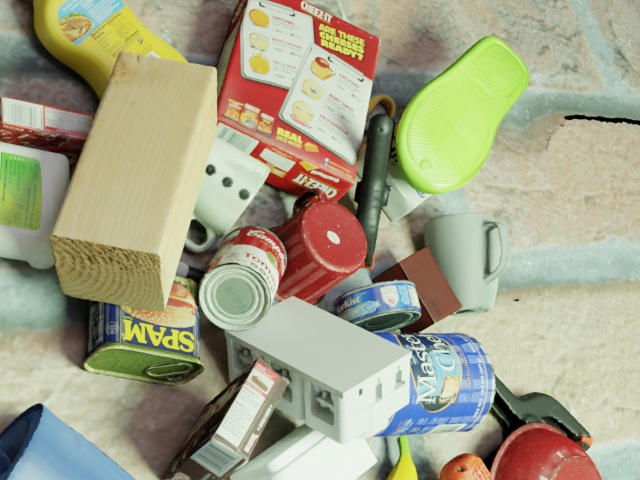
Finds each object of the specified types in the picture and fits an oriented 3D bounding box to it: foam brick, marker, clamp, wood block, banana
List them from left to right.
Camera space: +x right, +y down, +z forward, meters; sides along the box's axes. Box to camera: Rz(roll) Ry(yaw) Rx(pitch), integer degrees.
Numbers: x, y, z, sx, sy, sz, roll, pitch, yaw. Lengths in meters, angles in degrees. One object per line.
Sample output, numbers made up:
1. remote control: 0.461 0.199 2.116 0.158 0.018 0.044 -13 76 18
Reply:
1. wood block: -0.154 -0.053 0.920 0.091 0.090 0.206 9 54 2
2. marker: -0.154 0.020 0.996 0.121 0.020 0.020 24 53 -26
3. banana: 0.035 0.257 1.000 0.197 0.037 0.070 -26 70 -44
4. clamp: 0.055 -0.055 1.123 0.039 0.120 0.171 6 87 10
5. foam brick: 0.104 0.057 1.153 0.052 0.051 0.078 -23 81 -42
6. clamp: 0.215 0.217 1.158 0.209 0.036 0.164 23 62 -29

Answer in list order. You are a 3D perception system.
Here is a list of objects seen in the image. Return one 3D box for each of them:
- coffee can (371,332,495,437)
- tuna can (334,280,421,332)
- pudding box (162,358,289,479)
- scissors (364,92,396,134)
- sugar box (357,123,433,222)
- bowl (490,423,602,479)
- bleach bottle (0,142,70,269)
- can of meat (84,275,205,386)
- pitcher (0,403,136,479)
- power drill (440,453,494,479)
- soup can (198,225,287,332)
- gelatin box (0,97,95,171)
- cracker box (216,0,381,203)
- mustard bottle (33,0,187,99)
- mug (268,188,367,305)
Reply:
1. coffee can: 0.088 0.142 1.057 0.140 0.103 0.103 4 64 -36
2. tuna can: 0.059 0.071 1.086 0.085 0.086 0.034 1 67 -37
3. pudding box: -0.081 0.162 0.908 0.039 0.114 0.090 38 48 -9
4. scissors: 0.016 -0.138 1.219 0.201 0.016 0.096 -32 86 -44
5. sugar box: 0.119 -0.100 1.256 0.093 0.048 0.175 54 45 0
6. bowl: 0.248 0.272 1.114 0.161 0.055 0.162 8 77 -36
7. bleach bottle: -0.334 -0.042 0.864 0.250 0.068 0.102 9 68 -30
8. can of meat: -0.154 0.075 0.940 0.101 0.058 0.084 15 54 -32
9. pitcher: -0.158 0.237 0.808 0.242 0.145 0.149 40 60 -18
10. power drill: 0.140 0.318 1.002 0.187 0.057 0.184 -31 87 -48
11. soup can: -0.071 0.035 0.990 0.068 0.069 0.102 44 18 -10
12. gelatin box: -0.252 -0.089 0.944 0.089 0.073 0.030 9 61 -35
13. cracker box: -0.032 -0.159 1.148 0.164 0.072 0.213 24 53 -18
14. mustard bottle: -0.220 -0.202 1.042 0.191 0.058 0.096 45 53 -9
15. mug: -0.007 0.001 1.076 0.093 0.082 0.117 17 57 -30
